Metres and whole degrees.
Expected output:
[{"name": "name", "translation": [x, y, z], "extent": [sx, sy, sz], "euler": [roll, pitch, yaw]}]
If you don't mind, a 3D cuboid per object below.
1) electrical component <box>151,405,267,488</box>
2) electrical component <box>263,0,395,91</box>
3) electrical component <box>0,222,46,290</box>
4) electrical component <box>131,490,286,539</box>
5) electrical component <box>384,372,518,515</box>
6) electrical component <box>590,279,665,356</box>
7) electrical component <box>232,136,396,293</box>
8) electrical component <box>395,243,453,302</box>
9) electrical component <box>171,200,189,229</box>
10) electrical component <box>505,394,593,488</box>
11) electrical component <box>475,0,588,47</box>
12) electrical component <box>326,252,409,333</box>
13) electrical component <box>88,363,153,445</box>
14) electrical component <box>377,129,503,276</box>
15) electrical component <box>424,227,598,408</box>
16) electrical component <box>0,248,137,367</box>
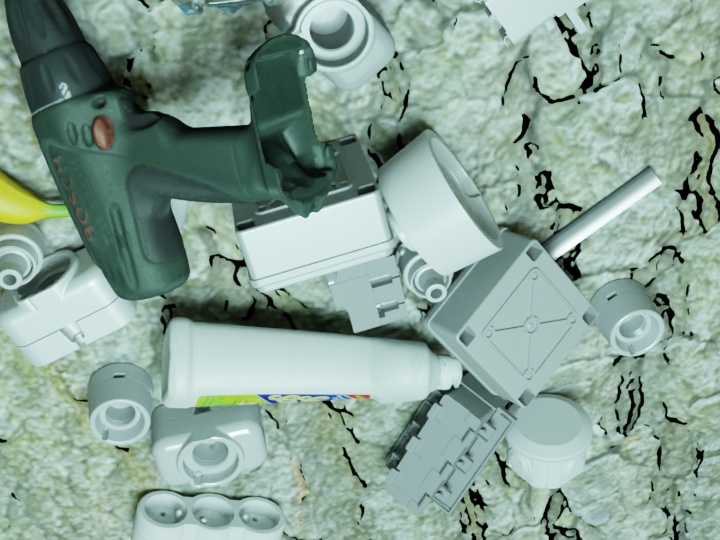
[{"name": "electrical component", "translation": [-0.131, 0.148, 0.937], "extent": [0.095, 0.059, 0.053], "euler": [-12, 123, -4]}, {"name": "electrical component", "translation": [-0.022, -0.175, 0.755], "extent": [0.054, 0.059, 0.095], "euler": [-40, 121, 14]}, {"name": "electrical component", "translation": [-0.261, -0.009, 0.809], "extent": [0.043, 0.062, 0.043], "euler": [-5, 122, -8]}, {"name": "electrical component", "translation": [-0.144, 0.253, 1.004], "extent": [0.138, 0.052, 0.073], "euler": [8, 120, -17]}, {"name": "electrical component", "translation": [0.075, 0.160, 0.975], "extent": [0.079, 0.063, 0.121], "euler": [37, 116, 16]}, {"name": "electrical component", "translation": [0.237, 0.043, 0.953], "extent": [0.055, 0.047, 0.055], "euler": [-5, 123, -8]}, {"name": "electrical component", "translation": [-0.039, -0.044, 0.805], "extent": [0.109, 0.108, 0.056], "euler": [-17, 121, -1]}, {"name": "electrical component", "translation": [0.056, 0.003, 0.881], "extent": [0.048, 0.062, 0.048], "euler": [-5, 122, -8]}, {"name": "electrical component", "translation": [-0.142, -0.064, 0.809], "extent": [0.045, 0.045, 0.055], "euler": [21, 115, -23]}, {"name": "electrical component", "translation": [0.173, 0.157, 0.994], "extent": [0.080, 0.080, 0.051], "euler": [-9, 128, -6]}, {"name": "electrical component", "translation": [0.103, -0.204, 0.725], "extent": [0.063, 0.121, 0.078], "euler": [-35, 122, 14]}, {"name": "electrical component", "translation": [0.000, 0.000, 0.875], "extent": [0.056, 0.050, 0.089], "euler": [-16, 123, -2]}, {"name": "electrical component", "translation": [-0.202, 0.114, 0.908], "extent": [0.055, 0.047, 0.055], "euler": [-5, 123, -8]}, {"name": "electrical component", "translation": [0.056, -0.046, 0.827], "extent": [0.060, 0.108, 0.108], "euler": [-32, 123, 16]}, {"name": "electrical component", "translation": [0.127, 0.040, 0.900], "extent": [0.108, 0.056, 0.109], "euler": [-50, 121, -9]}, {"name": "electrical component", "translation": [-0.231, 0.024, 0.842], "extent": [0.095, 0.053, 0.059], "euler": [-26, 123, 5]}]
